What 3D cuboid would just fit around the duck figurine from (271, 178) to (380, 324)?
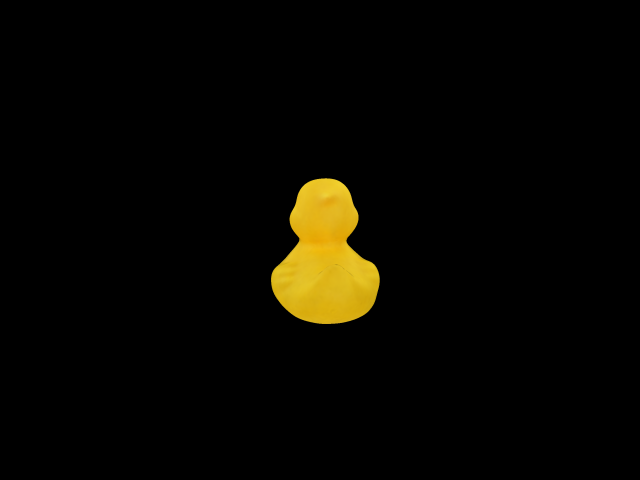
[{"bbox_3d":[0.004,0.001,0.400,0.077,0.086,0.104,-3,22,-7],"label":"duck figurine"}]
